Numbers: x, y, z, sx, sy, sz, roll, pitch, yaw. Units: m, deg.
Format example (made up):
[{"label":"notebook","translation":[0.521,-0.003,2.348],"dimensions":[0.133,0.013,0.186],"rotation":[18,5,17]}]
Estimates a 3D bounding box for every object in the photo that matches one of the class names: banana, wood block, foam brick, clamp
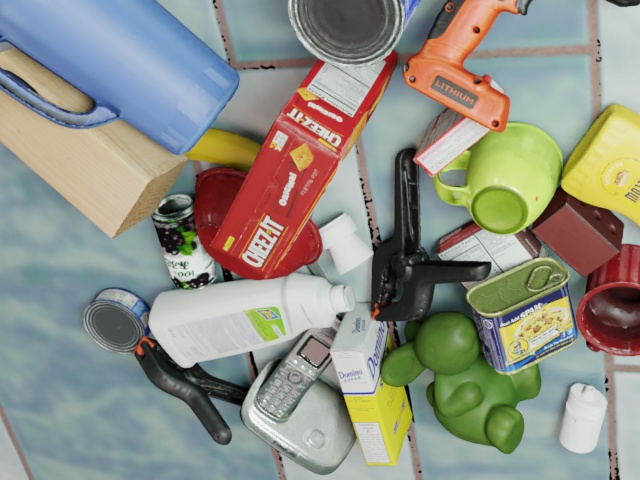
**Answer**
[{"label":"banana","translation":[-0.101,-0.085,1.159],"dimensions":[0.198,0.037,0.070],"rotation":[25,115,11]},{"label":"wood block","translation":[-0.257,-0.111,1.146],"dimensions":[0.206,0.090,0.091],"rotation":[41,122,5]},{"label":"foam brick","translation":[0.260,-0.012,1.073],"dimensions":[0.078,0.053,0.051],"rotation":[40,128,-10]},{"label":"clamp","translation":[0.095,0.014,1.139],"dimensions":[0.164,0.036,0.210],"rotation":[64,149,21]},{"label":"clamp","translation":[-0.160,0.185,1.326],"dimensions":[0.171,0.120,0.039],"rotation":[31,107,-6]}]

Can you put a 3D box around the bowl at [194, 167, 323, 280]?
[{"label":"bowl","translation":[-0.080,-0.005,1.165],"dimensions":[0.162,0.055,0.162],"rotation":[24,150,15]}]

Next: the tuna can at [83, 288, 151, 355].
[{"label":"tuna can","translation":[-0.256,0.103,1.361],"dimensions":[0.086,0.033,0.086],"rotation":[10,126,14]}]

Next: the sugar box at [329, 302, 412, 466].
[{"label":"sugar box","translation":[0.063,0.169,1.250],"dimensions":[0.048,0.093,0.176],"rotation":[-2,123,21]}]

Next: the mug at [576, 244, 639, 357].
[{"label":"mug","translation":[0.307,0.066,1.091],"dimensions":[0.093,0.081,0.117],"rotation":[25,128,2]}]

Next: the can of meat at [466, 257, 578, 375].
[{"label":"can of meat","translation":[0.208,0.078,1.083],"dimensions":[0.102,0.057,0.084],"rotation":[-24,120,-8]}]

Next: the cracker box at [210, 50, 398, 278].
[{"label":"cracker box","translation":[-0.010,-0.088,1.017],"dimensions":[0.072,0.213,0.164],"rotation":[30,129,-1]}]

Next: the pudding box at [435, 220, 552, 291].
[{"label":"pudding box","translation":[0.192,0.026,1.135],"dimensions":[0.090,0.039,0.113],"rotation":[-31,107,34]}]

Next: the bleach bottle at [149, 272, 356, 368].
[{"label":"bleach bottle","translation":[-0.073,0.090,1.254],"dimensions":[0.251,0.068,0.102],"rotation":[-10,134,26]}]

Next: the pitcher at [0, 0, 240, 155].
[{"label":"pitcher","translation":[-0.211,-0.188,1.073],"dimensions":[0.242,0.145,0.149],"rotation":[37,124,-11]}]

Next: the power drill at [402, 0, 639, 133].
[{"label":"power drill","translation":[0.171,-0.193,0.935],"dimensions":[0.184,0.057,0.188],"rotation":[29,102,10]}]

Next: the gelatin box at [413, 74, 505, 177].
[{"label":"gelatin box","translation":[0.136,-0.110,1.037],"dimensions":[0.030,0.073,0.089],"rotation":[41,127,-11]}]

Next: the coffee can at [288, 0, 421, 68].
[{"label":"coffee can","translation":[0.041,-0.228,0.946],"dimensions":[0.103,0.140,0.103],"rotation":[10,127,14]}]

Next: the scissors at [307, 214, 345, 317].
[{"label":"scissors","translation":[-0.008,0.001,1.207],"dimensions":[0.201,0.016,0.096],"rotation":[45,127,-13]}]

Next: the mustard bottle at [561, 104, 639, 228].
[{"label":"mustard bottle","translation":[0.335,-0.045,1.018],"dimensions":[0.191,0.058,0.096],"rotation":[29,123,-2]}]
